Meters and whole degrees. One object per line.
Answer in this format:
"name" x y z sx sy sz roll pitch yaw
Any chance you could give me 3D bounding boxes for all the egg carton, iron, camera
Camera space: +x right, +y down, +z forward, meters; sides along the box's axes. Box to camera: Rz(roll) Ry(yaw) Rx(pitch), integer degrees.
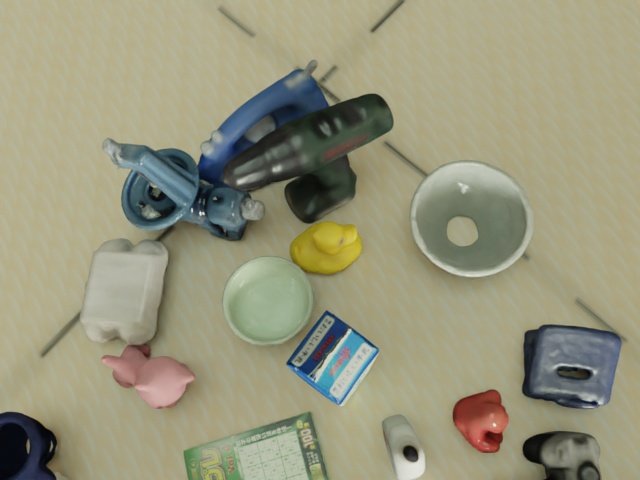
"egg carton" -0.270 0.071 0.799 0.107 0.069 0.150 3 73 4
"iron" -0.093 -0.156 0.822 0.258 0.141 0.118 -36 75 -8
"camera" 0.271 0.309 0.687 0.136 0.101 0.143 -5 73 1

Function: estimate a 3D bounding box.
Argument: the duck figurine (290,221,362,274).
"duck figurine" 0.007 0.003 0.798 0.104 0.086 0.077 -13 73 -1

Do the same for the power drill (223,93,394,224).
"power drill" -0.009 -0.099 0.766 0.230 0.208 0.075 -32 74 -7

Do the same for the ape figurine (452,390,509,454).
"ape figurine" 0.209 0.225 0.719 0.076 0.092 0.078 26 76 10

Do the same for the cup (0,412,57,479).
"cup" -0.369 0.274 0.729 0.117 0.095 0.092 30 77 11

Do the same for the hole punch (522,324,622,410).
"hole punch" 0.322 0.163 0.733 0.108 0.091 0.101 6 74 5

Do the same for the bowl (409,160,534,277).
"bowl" 0.205 -0.022 0.803 0.167 0.075 0.167 -1 73 2

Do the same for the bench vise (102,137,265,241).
"bench vise" -0.182 -0.079 0.762 0.207 0.220 0.121 -5 73 1

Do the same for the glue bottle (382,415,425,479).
"glue bottle" 0.100 0.247 0.675 0.037 0.173 0.078 -18 73 -2

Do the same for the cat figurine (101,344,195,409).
"cat figurine" -0.221 0.176 0.740 0.127 0.118 0.067 20 75 9
